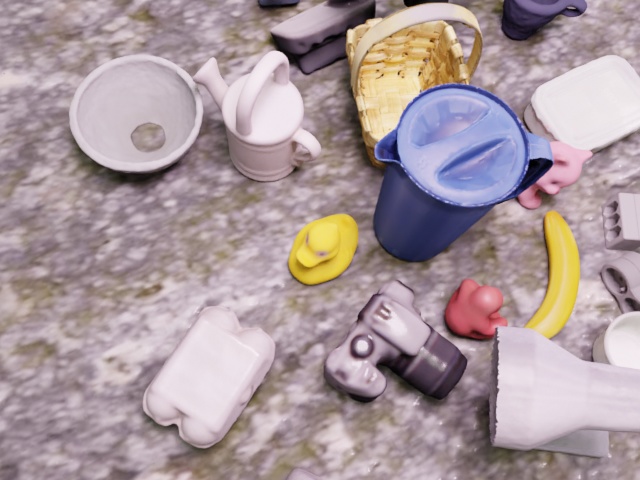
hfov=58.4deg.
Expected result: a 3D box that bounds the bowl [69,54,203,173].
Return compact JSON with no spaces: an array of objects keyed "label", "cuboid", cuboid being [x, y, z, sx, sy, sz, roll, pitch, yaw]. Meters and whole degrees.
[{"label":"bowl","cuboid":[-0.233,-0.153,0.754,0.167,0.075,0.167,1,72,-4]}]

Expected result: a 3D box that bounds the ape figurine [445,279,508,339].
[{"label":"ape figurine","cuboid":[0.195,0.082,0.699,0.076,0.092,0.078,-14,73,-8]}]

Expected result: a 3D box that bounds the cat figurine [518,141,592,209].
[{"label":"cat figurine","cuboid":[0.280,-0.095,0.749,0.128,0.118,0.067,11,72,0]}]

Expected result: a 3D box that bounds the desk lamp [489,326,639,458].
[{"label":"desk lamp","cuboid":[0.256,0.168,0.611,0.203,0.213,0.118,8,72,-1]}]

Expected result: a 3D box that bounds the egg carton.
[{"label":"egg carton","cuboid":[-0.125,0.157,0.664,0.107,0.069,0.150,30,73,6]}]

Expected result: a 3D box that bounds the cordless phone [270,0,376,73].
[{"label":"cordless phone","cuboid":[0.008,-0.327,0.769,0.148,0.185,0.094,-33,77,-13]}]

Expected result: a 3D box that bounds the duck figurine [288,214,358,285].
[{"label":"duck figurine","cuboid":[0.007,0.003,0.715,0.077,0.086,0.105,44,75,10]}]

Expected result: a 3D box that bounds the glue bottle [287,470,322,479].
[{"label":"glue bottle","cuboid":[0.000,0.268,0.582,0.078,0.173,0.037,24,72,4]}]

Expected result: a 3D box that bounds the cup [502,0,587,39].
[{"label":"cup","cuboid":[0.320,-0.339,0.842,0.117,0.095,0.092,21,72,3]}]

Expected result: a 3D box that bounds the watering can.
[{"label":"watering can","cuboid":[-0.077,-0.158,0.704,0.173,0.194,0.101,12,72,0]}]

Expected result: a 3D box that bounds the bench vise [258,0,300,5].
[{"label":"bench vise","cuboid":[-0.055,-0.453,0.788,0.121,0.220,0.207,-24,75,-11]}]

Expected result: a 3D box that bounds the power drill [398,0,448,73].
[{"label":"power drill","cuboid":[0.128,-0.317,0.762,0.230,0.208,0.075,-23,75,-11]}]

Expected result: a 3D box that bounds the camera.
[{"label":"camera","cuboid":[0.094,0.136,0.670,0.136,0.101,0.143,36,73,8]}]
